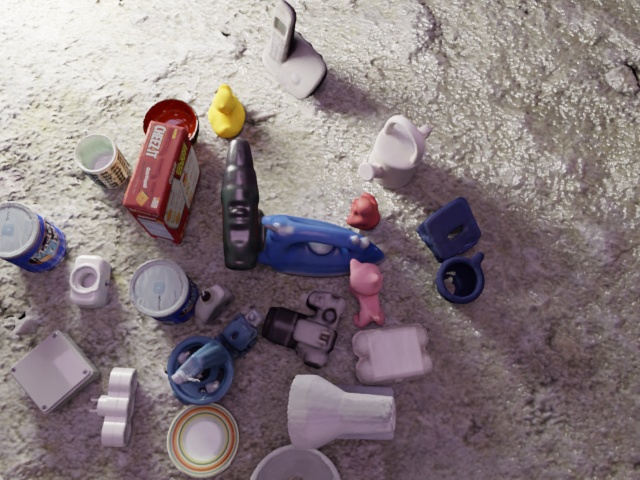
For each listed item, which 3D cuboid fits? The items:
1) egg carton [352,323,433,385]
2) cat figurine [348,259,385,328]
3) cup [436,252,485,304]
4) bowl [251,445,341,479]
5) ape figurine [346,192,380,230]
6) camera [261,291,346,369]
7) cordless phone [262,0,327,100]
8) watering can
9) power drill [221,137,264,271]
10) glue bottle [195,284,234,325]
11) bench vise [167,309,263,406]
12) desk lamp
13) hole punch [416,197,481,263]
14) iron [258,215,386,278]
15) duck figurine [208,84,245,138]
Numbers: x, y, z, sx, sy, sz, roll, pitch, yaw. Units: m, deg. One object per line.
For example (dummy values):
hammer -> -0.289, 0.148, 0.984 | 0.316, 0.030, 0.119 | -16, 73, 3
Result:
egg carton -> 0.138, 0.218, 1.091 | 0.150, 0.069, 0.107 | -8, 77, -6
cat figurine -> 0.093, 0.099, 1.093 | 0.067, 0.117, 0.128 | -11, 77, -6
cup -> 0.272, 0.075, 1.123 | 0.091, 0.095, 0.118 | 39, 77, 6
bowl -> -0.044, 0.449, 1.018 | 0.167, 0.074, 0.167 | 1, 76, -4
ape figurine -> 0.088, -0.059, 1.146 | 0.078, 0.092, 0.076 | -38, 81, -12
camera -> -0.033, 0.157, 1.079 | 0.137, 0.101, 0.143 | 18, 75, 1
cordless phone -> -0.050, -0.389, 1.171 | 0.147, 0.185, 0.094 | 44, 77, 8
watering can -> 0.153, -0.173, 1.126 | 0.101, 0.194, 0.173 | 29, 76, 4
power drill -> -0.145, -0.048, 1.067 | 0.075, 0.208, 0.229 | -2, 76, -4
glue bottle -> -0.198, 0.111, 1.042 | 0.037, 0.173, 0.078 | 43, 77, 7
bench vise -> -0.193, 0.193, 0.997 | 0.121, 0.219, 0.207 | 26, 76, 3
desk lamp -> 0.044, 0.296, 0.991 | 0.203, 0.213, 0.118 | 2, 76, -3
hole punch -> 0.265, -0.019, 1.148 | 0.109, 0.091, 0.101 | -33, 80, -11
iron -> 0.010, 0.004, 1.099 | 0.258, 0.141, 0.119 | 6, 76, -2
duck figurine -> -0.195, -0.270, 1.183 | 0.077, 0.086, 0.104 | 0, 76, -4
